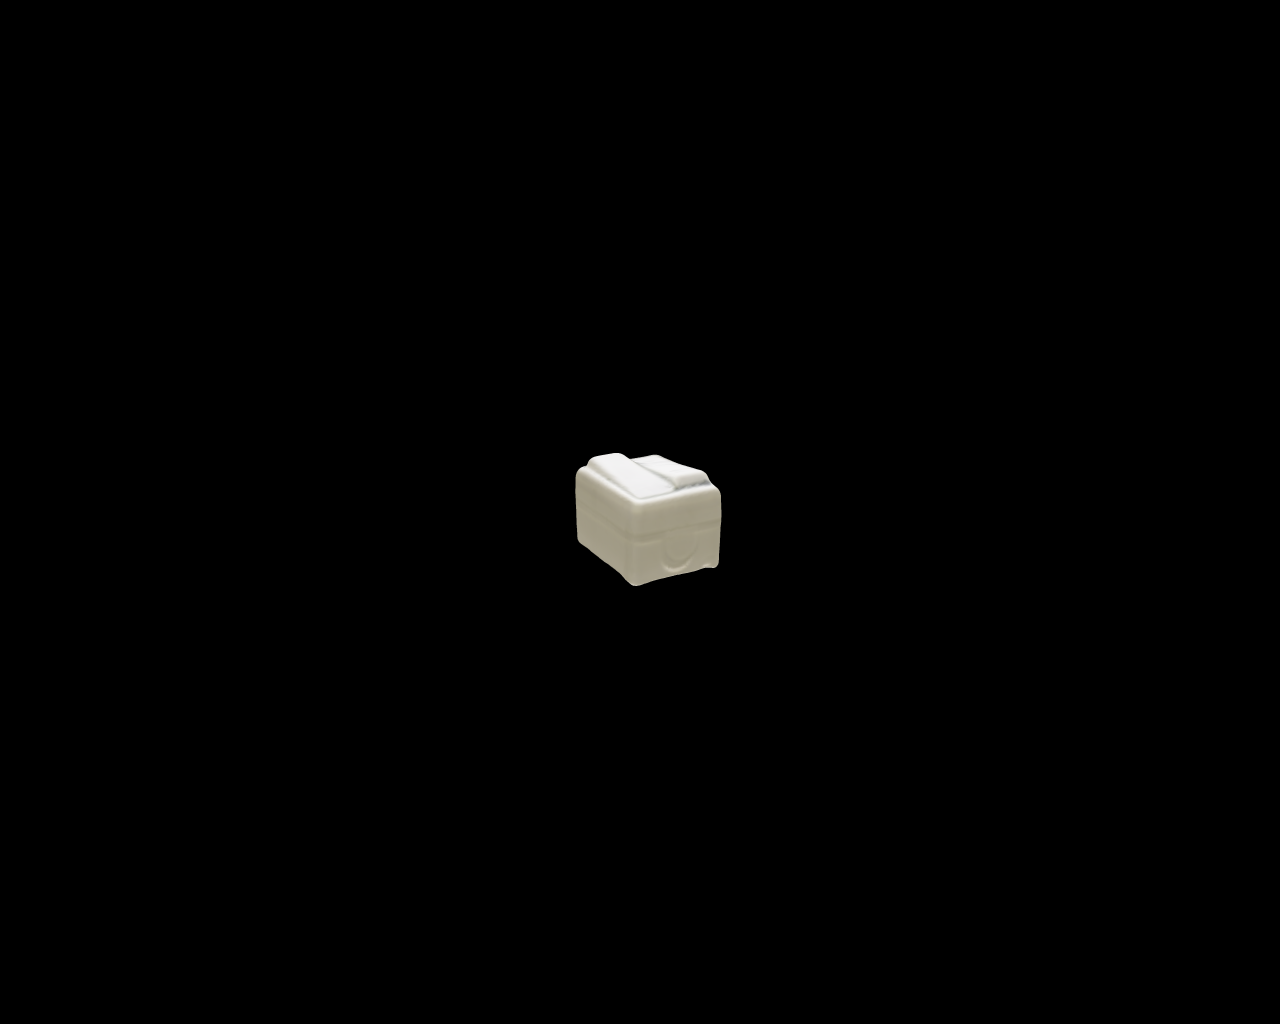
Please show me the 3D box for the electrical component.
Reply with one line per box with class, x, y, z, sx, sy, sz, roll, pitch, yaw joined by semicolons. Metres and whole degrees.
electrical component;0.001;-0.003;0.650;0.062;0.061;0.096;-10;23;-26
